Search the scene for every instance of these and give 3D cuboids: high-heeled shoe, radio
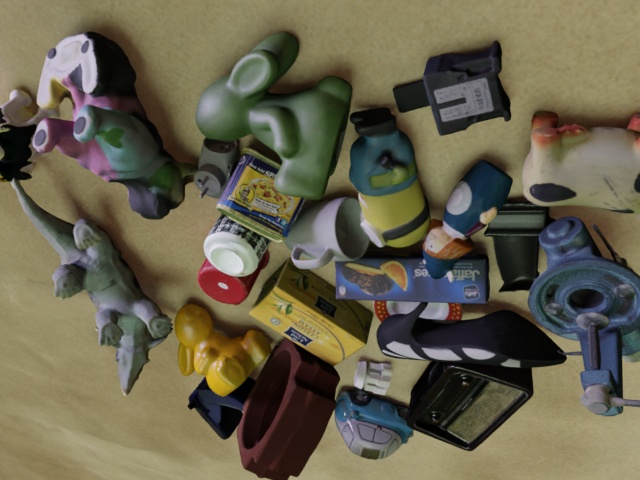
[{"bbox_3d":[0.208,0.159,0.774,0.249,0.086,0.145,22,136,0],"label":"high-heeled shoe"},{"bbox_3d":[0.235,0.249,0.875,0.131,0.073,0.229,20,135,2],"label":"radio"}]

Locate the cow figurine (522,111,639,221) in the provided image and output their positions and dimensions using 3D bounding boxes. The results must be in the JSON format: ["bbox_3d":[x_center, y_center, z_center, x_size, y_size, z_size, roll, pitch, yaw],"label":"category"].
[{"bbox_3d":[0.310,-0.061,0.552,0.195,0.085,0.127,6,127,12],"label":"cow figurine"}]

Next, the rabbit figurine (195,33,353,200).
[{"bbox_3d":[-0.058,-0.137,0.592,0.170,0.121,0.159,15,128,4],"label":"rabbit figurine"}]

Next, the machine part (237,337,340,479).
[{"bbox_3d":[-0.055,0.278,0.899,0.087,0.201,0.201,26,180,-15],"label":"machine part"}]

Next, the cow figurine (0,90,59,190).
[{"bbox_3d":[-0.436,-0.124,0.764,0.068,0.098,0.167,29,135,-15],"label":"cow figurine"}]

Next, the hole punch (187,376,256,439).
[{"bbox_3d":[-0.181,0.304,1.050,0.116,0.142,0.092,44,105,1],"label":"hole punch"}]

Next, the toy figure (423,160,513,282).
[{"bbox_3d":[0.165,-0.020,0.635,0.058,0.064,0.154,29,111,-4],"label":"toy figure"}]

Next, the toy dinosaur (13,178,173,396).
[{"bbox_3d":[-0.364,0.067,0.896,0.192,0.131,0.404,13,130,63],"label":"toy dinosaur"}]

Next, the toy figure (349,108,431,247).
[{"bbox_3d":[0.082,-0.066,0.635,0.089,0.082,0.179,4,130,20],"label":"toy figure"}]

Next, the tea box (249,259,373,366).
[{"bbox_3d":[-0.013,0.117,0.849,0.169,0.068,0.098,32,134,-11],"label":"tea box"}]

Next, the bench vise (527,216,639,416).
[{"bbox_3d":[0.307,0.100,0.593,0.129,0.241,0.223,-11,122,30],"label":"bench vise"}]

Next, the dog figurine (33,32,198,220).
[{"bbox_3d":[-0.239,-0.132,0.687,0.109,0.191,0.219,-11,161,24],"label":"dog figurine"}]

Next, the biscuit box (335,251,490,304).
[{"bbox_3d":[0.123,0.049,0.725,0.203,0.059,0.062,0,96,19],"label":"biscuit box"}]

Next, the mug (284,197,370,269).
[{"bbox_3d":[-0.001,-0.002,0.714,0.107,0.109,0.080,-4,136,41],"label":"mug"}]

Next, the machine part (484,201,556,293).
[{"bbox_3d":[0.249,0.008,0.670,0.084,0.039,0.138,-3,127,16],"label":"machine part"}]

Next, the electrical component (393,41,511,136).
[{"bbox_3d":[0.133,-0.153,0.559,0.119,0.048,0.074,-5,128,23],"label":"electrical component"}]

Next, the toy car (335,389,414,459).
[{"bbox_3d":[0.096,0.356,1.007,0.162,0.103,0.109,17,136,7],"label":"toy car"}]

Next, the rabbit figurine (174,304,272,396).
[{"bbox_3d":[-0.196,0.189,0.975,0.173,0.122,0.162,47,141,-5],"label":"rabbit figurine"}]
